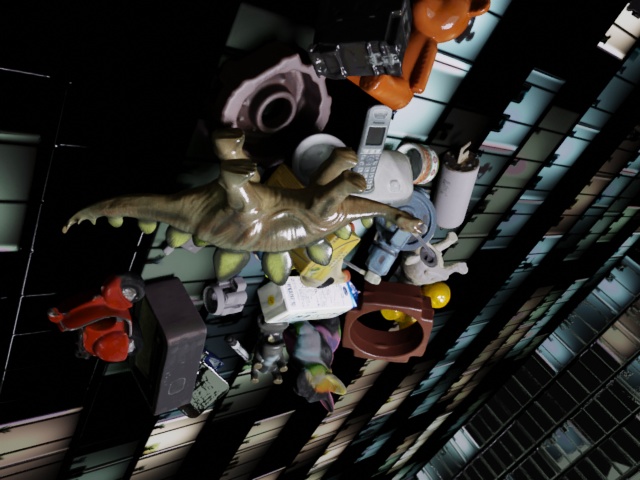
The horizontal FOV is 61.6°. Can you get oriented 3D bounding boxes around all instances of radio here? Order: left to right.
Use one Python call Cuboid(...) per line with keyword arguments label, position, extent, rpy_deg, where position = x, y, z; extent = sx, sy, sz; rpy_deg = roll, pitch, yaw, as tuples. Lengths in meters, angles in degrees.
Cuboid(label="radio", position=(-0.264, 0.185, 0.916), extent=(0.073, 0.131, 0.229), rpy_deg=(-14, 140, -35))

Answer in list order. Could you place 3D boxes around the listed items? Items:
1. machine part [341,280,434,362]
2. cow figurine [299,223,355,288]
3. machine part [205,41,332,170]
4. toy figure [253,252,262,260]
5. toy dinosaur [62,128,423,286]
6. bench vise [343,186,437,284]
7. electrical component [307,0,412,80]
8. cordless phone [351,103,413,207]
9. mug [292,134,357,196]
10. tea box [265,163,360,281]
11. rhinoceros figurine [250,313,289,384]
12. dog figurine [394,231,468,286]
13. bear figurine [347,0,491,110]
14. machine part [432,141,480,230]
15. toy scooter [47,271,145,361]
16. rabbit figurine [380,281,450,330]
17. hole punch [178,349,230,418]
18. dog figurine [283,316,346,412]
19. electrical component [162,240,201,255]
Cuboid(label="machine part", position=(0.156, 0.190, 1.261), extent=(0.202, 0.087, 0.200), rpy_deg=(5, 131, 1))
Cuboid(label="cow figurine", position=(-0.002, -0.003, 0.968), extent=(0.127, 0.086, 0.194), rpy_deg=(-18, 122, -42))
Cuboid(label="machine part", position=(-0.067, -0.182, 0.736), extent=(0.179, 0.056, 0.179), rpy_deg=(-26, 145, -20))
Cuboid(label="toy figure", position=(-0.098, 0.003, 0.925), extent=(0.064, 0.058, 0.154), rpy_deg=(-42, 142, -2))
Cuboid(label="toy dinosaur", position=(-0.101, -0.034, 0.698), extent=(0.472, 0.105, 0.198), rpy_deg=(8, 128, -3))
Cuboid(label="bench vise", position=(0.146, -0.009, 1.045), extent=(0.223, 0.129, 0.240), rpy_deg=(-49, 180, 3))
Cuboid(label="electrical component", position=(0.054, -0.269, 0.675), extent=(0.115, 0.134, 0.058), rpy_deg=(2, 153, 17))
Cuboid(label="cordless phone", position=(0.107, -0.146, 0.914), extent=(0.146, 0.089, 0.184), rpy_deg=(-5, 128, -28))
Cuboid(label="mug", position=(0.012, -0.099, 0.792), extent=(0.081, 0.109, 0.107), rpy_deg=(-51, -179, -1))
Cuboid(label="tea box", position=(-0.029, -0.029, 0.847), extent=(0.098, 0.170, 0.068), rpy_deg=(-46, 149, 13))
Cuboid(label="rhinoceros figurine", position=(-0.105, 0.228, 1.138), extent=(0.073, 0.112, 0.190), rpy_deg=(6, 136, -9))
Cuboid(label="dog figurine", position=(0.211, 0.063, 1.224), extent=(0.172, 0.121, 0.190), rpy_deg=(10, 152, -31))
Cuboid(label="bear figurine", position=(0.127, -0.282, 0.744), extent=(0.132, 0.120, 0.195), rpy_deg=(15, 118, -47))
Cuboid(label="machine part", position=(0.282, -0.105, 1.136), extent=(0.079, 0.079, 0.243), rpy_deg=(-25, 145, -19))
Cuboid(label="toy scooter", position=(-0.343, 0.127, 0.826), extent=(0.135, 0.075, 0.183), rpy_deg=(-13, 136, -33))
Cuboid(label="rabbit figurine", position=(0.264, 0.151, 1.354), extent=(0.173, 0.122, 0.162), rpy_deg=(-37, -175, 47))
Cuboid(label="hole punch", position=(-0.259, 0.275, 1.088), extent=(0.142, 0.092, 0.115), rpy_deg=(-38, 117, 3))
Cuboid(label="dog figurine", position=(0.003, 0.259, 1.181), extent=(0.191, 0.219, 0.108), rpy_deg=(-6, 138, -38))
Cuboid(label="electrical component", position=(-0.202, -0.005, 0.847), extent=(0.094, 0.021, 0.063), rpy_deg=(-41, 147, 3))
